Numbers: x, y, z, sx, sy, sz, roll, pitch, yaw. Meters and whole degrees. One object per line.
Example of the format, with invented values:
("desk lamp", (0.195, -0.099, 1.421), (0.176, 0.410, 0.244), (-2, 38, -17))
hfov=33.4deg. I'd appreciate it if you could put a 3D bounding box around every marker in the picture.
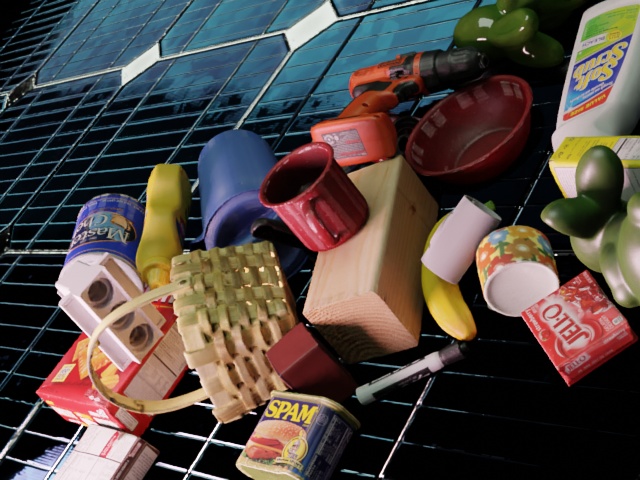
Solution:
("marker", (0.090, 0.129, 1.037), (0.121, 0.020, 0.020), (-28, 33, 19))

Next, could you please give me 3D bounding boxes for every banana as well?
("banana", (0.136, 0.029, 1.097), (0.070, 0.037, 0.197), (-18, 37, 31))

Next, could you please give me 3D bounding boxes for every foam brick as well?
("foam brick", (-0.008, 0.132, 1.082), (0.051, 0.078, 0.053), (-42, 31, 1))

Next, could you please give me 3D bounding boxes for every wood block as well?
("wood block", (0.059, 0.019, 1.141), (0.090, 0.090, 0.206), (-19, 36, 30))

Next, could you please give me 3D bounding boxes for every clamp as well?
("clamp", (0.239, -0.225, 1.309), (0.210, 0.036, 0.164), (-17, 38, 28))
("clamp", (-0.008, 0.001, 1.201), (0.039, 0.120, 0.171), (-37, 5, 28))

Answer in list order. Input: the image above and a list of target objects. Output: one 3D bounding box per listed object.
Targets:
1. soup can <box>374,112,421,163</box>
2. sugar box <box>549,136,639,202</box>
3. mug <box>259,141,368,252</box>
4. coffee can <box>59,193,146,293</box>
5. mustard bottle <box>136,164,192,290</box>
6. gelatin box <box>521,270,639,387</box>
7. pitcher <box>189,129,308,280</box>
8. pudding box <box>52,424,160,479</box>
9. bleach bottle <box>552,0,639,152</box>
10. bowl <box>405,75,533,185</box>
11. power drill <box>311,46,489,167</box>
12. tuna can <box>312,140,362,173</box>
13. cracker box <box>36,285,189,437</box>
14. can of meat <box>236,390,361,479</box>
("soup can", (0.081, -0.127, 1.323), (0.068, 0.068, 0.102), (-48, 31, -12))
("sugar box", (0.302, -0.049, 0.964), (0.177, 0.093, 0.048), (4, 48, 48))
("mug", (-0.001, -0.036, 1.106), (0.093, 0.081, 0.117), (-33, 32, 11))
("coffee can", (-0.264, 0.021, 1.339), (0.103, 0.102, 0.140), (-29, 30, 17))
("mustard bottle", (-0.190, -0.004, 1.297), (0.058, 0.096, 0.191), (3, 37, -4))
("gelatin box", (0.228, 0.076, 0.945), (0.073, 0.030, 0.089), (-35, 31, 9))
("pitcher", (-0.082, -0.053, 1.363), (0.145, 0.149, 0.243), (-56, 24, 17))
("pudding box", (-0.247, 0.261, 1.213), (0.114, 0.039, 0.090), (-1, 49, 49))
("bleach bottle", (0.306, -0.154, 1.126), (0.103, 0.068, 0.250), (-12, 44, 39))
("bowl", (0.179, -0.114, 1.214), (0.162, 0.055, 0.162), (-28, 33, 20))
("power drill", (0.087, -0.159, 1.237), (0.185, 0.057, 0.187), (-9, 28, 38))
("tuna can", (0.023, -0.116, 1.405), (0.086, 0.033, 0.086), (-28, 33, 20))
("cracker box", (-0.230, 0.133, 1.324), (0.164, 0.072, 0.213), (2, 50, 47))
("can of meat", (-0.023, 0.199, 1.035), (0.102, 0.057, 0.084), (-1, 52, 47))
